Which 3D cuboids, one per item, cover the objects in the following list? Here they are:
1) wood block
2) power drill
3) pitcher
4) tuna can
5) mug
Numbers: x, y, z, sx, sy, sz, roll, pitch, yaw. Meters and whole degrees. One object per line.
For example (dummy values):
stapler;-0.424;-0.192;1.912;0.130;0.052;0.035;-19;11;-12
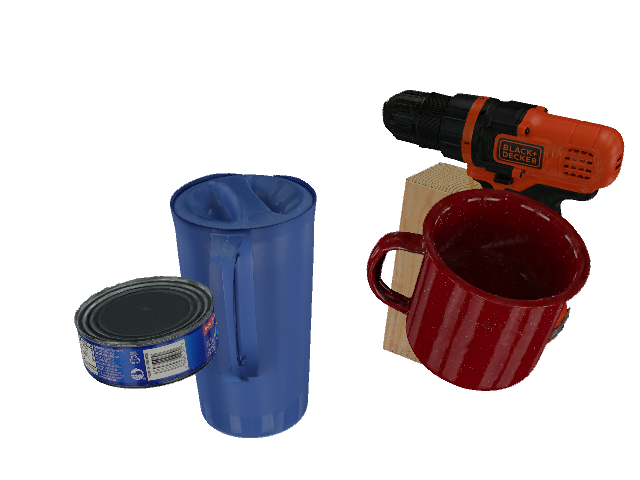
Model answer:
wood block;0.140;0.030;1.192;0.090;0.206;0.090;19;25;28
power drill;0.130;-0.019;0.822;0.185;0.188;0.057;16;34;26
pitcher;-0.070;0.068;1.010;0.149;0.243;0.145;-20;32;-34
tuna can;-0.106;0.056;0.660;0.086;0.034;0.086;-4;25;2
mug;0.083;0.028;0.606;0.117;0.082;0.093;13;43;1
